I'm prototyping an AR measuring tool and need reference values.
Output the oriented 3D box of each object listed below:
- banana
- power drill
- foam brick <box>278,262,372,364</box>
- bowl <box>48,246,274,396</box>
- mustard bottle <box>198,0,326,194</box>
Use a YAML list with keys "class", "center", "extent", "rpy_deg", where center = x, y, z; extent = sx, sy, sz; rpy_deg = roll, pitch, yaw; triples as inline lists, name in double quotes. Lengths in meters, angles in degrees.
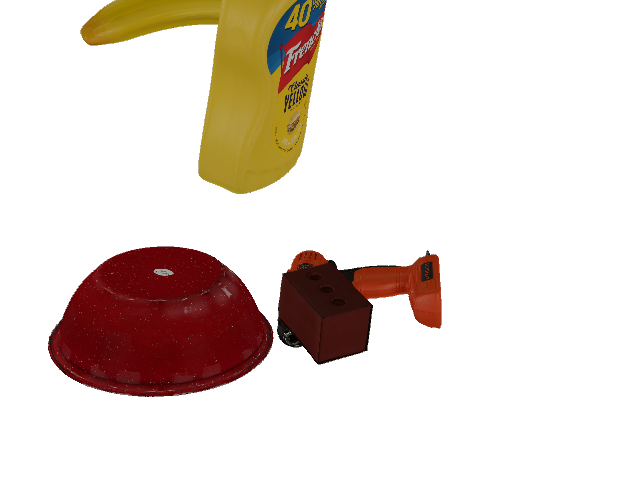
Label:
- class: "banana"
  center: [-0.100, -0.190, 0.902]
  extent: [0.198, 0.069, 0.037]
  rpy_deg: [4, -33, 0]
- class: "power drill"
  center: [0.046, 0.066, 1.234]
  extent: [0.188, 0.057, 0.184]
  rpy_deg: [0, 28, 6]
- class: "foam brick"
  center: [0.004, 0.063, 0.944]
  extent: [0.052, 0.051, 0.078]
  rpy_deg: [-13, 35, -27]
- class: "bowl"
  center: [-0.113, 0.047, 0.763]
  extent: [0.162, 0.055, 0.162]
  rpy_deg: [2, 23, -1]
- class: "mustard bottle"
  center: [-0.030, -0.129, 0.665]
  extent: [0.058, 0.192, 0.096]
  rpy_deg: [24, 38, 17]
